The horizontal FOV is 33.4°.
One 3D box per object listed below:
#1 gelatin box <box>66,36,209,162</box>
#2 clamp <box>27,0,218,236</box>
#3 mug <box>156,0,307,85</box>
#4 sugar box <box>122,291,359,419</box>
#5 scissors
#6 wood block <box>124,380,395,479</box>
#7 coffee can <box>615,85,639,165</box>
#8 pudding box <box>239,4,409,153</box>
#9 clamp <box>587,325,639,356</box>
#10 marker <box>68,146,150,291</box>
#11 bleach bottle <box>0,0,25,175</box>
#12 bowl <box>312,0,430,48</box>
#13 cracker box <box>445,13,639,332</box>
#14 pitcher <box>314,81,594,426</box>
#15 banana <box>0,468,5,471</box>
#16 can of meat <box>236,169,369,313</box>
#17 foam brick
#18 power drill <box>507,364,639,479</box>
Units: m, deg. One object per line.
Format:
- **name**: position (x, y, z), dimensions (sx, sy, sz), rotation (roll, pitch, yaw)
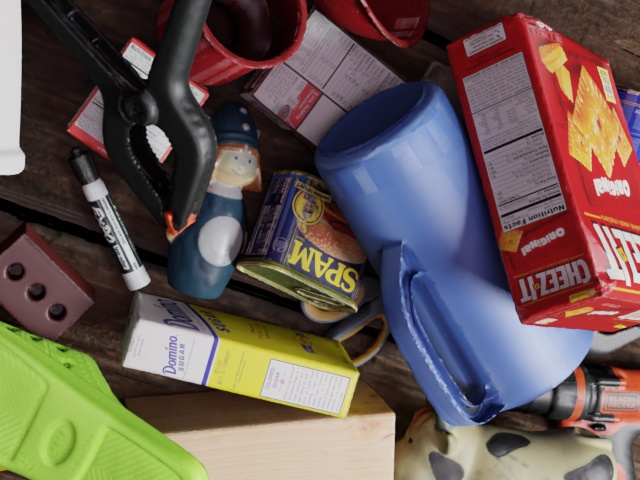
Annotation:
- **gelatin box**: position (-0.139, -0.100, 0.819), dimensions (0.073, 0.030, 0.089), rotation (35, 91, -18)
- **clamp**: position (-0.115, -0.104, 0.752), dimensions (0.036, 0.165, 0.210), rotation (-42, 121, -49)
- **mug**: position (-0.064, -0.171, 0.791), dimensions (0.093, 0.082, 0.117), rotation (38, 65, -22)
- **sugar box**: position (-0.065, 0.088, 0.837), dimensions (0.176, 0.093, 0.048), rotation (17, 97, -13)
- **scissors**: position (0.065, 0.027, 0.908), dimensions (0.201, 0.016, 0.096), rotation (-44, 109, -3)
- **wood block**: position (-0.051, 0.175, 0.869), dimensions (0.205, 0.090, 0.091), rotation (-3, 102, -15)
- **coffee can**: position (0.261, -0.049, 0.900), dimensions (0.102, 0.103, 0.140), rotation (15, 97, -18)
- **pudding box**: position (0.007, -0.118, 0.851), dimensions (0.113, 0.039, 0.090), rotation (36, 88, -19)
- **clamp**: position (0.217, 0.070, 0.948), dimensions (0.171, 0.039, 0.120), rotation (18, 106, -14)
- **marker**: position (-0.166, -0.017, 0.836), dimensions (0.020, 0.020, 0.121), rotation (-25, 107, -9)
- **bleach bottle**: position (-0.248, -0.176, 0.743), dimensions (0.103, 0.068, 0.251), rotation (11, 99, 22)
- **bowl**: position (0.025, -0.216, 0.798), dimensions (0.055, 0.161, 0.162), rotation (-12, 108, 28)
- **cracker box**: position (0.185, -0.045, 0.788), dimensions (0.163, 0.072, 0.214), rotation (9, 63, -53)
- **pitcher**: position (0.095, 0.011, 0.808), dimensions (0.145, 0.149, 0.242), rotation (-34, 112, 0)
- **banana**: position (-0.282, 0.148, 0.832), dimensions (0.197, 0.037, 0.069), rotation (-1, 76, -17)
- **can of meat**: position (-0.005, 0.001, 0.846), dimensions (0.102, 0.058, 0.084), rotation (28, 73, -33)
- **foam brick**: position (-0.217, 0.034, 0.815), dimensions (0.053, 0.051, 0.078), rotation (-43, 109, -3)
- **power drill**: position (0.230, 0.202, 0.967), dimensions (0.184, 0.057, 0.188), rotation (4, 101, -9)
